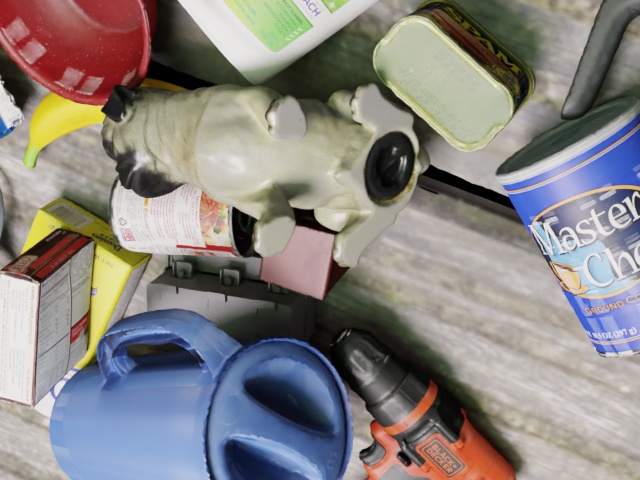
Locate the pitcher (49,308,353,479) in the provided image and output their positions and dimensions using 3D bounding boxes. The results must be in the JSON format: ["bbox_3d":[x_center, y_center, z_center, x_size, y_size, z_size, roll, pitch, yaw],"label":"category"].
[{"bbox_3d":[-0.106,0.134,0.800,0.243,0.144,0.149,-8,77,47],"label":"pitcher"}]

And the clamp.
[{"bbox_3d":[0.178,-0.176,0.684,0.120,0.039,0.172,43,107,3],"label":"clamp"}]

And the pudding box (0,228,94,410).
[{"bbox_3d":[-0.211,0.059,0.817,0.039,0.090,0.113,13,114,12],"label":"pudding box"}]

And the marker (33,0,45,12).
[{"bbox_3d":[-0.216,-0.207,0.819,0.020,0.020,0.121,14,112,14],"label":"marker"}]

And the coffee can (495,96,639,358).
[{"bbox_3d":[0.193,-0.009,0.701,0.103,0.102,0.140,-28,98,25],"label":"coffee can"}]

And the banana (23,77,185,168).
[{"bbox_3d":[-0.148,-0.095,0.827,0.198,0.037,0.069,-1,120,20],"label":"banana"}]

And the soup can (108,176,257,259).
[{"bbox_3d":[-0.101,-0.022,0.816,0.102,0.068,0.068,3,109,18],"label":"soup can"}]

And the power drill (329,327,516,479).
[{"bbox_3d":[0.029,0.176,0.833,0.184,0.057,0.188,45,114,-9],"label":"power drill"}]

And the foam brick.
[{"bbox_3d":[-0.005,0.001,0.786,0.053,0.078,0.051,16,114,13],"label":"foam brick"}]

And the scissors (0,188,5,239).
[{"bbox_3d":[-0.289,0.036,0.894,0.096,0.016,0.202,-9,84,34],"label":"scissors"}]

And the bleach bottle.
[{"bbox_3d":[0.027,-0.213,0.699,0.251,0.068,0.102,-35,109,18],"label":"bleach bottle"}]

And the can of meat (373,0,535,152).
[{"bbox_3d":[0.089,-0.111,0.712,0.102,0.083,0.058,42,115,1],"label":"can of meat"}]

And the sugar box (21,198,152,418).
[{"bbox_3d":[-0.218,0.061,0.897,0.093,0.048,0.176,31,114,7],"label":"sugar box"}]

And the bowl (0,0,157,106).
[{"bbox_3d":[-0.174,-0.180,0.771,0.162,0.055,0.162,20,134,22],"label":"bowl"}]
